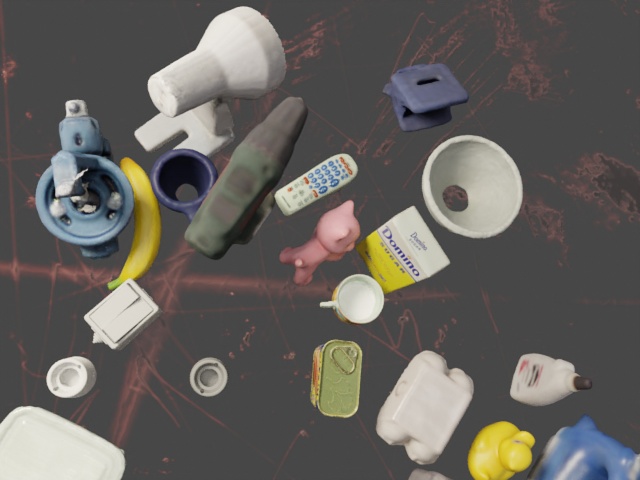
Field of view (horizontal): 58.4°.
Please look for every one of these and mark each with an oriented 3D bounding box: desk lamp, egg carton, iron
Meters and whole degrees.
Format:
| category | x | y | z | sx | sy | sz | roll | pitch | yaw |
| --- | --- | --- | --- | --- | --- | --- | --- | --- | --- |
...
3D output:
| category | x | y | z | sx | sy | sz | roll | pitch | yaw |
| --- | --- | --- | --- | --- | --- | --- | --- | --- | --- |
| desk lamp | -0.157 | -0.201 | 0.800 | 0.203 | 0.213 | 0.118 | -41 | 88 | -16 |
| egg carton | 0.154 | 0.244 | 0.841 | 0.107 | 0.069 | 0.150 | 35 | 74 | -2 |
| iron | 0.374 | 0.385 | 0.816 | 0.118 | 0.141 | 0.258 | 39 | 74 | -1 |

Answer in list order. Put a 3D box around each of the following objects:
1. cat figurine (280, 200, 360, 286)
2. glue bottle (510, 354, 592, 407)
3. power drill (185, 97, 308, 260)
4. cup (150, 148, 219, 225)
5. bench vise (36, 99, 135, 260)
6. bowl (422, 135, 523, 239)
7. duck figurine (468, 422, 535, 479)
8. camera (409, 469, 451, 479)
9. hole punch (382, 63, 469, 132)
| category | x | y | z | sx | sy | sz | roll | pitch | yaw |
| --- | --- | --- | --- | --- | --- | --- | --- | --- | --- |
| cat figurine | 0.008 | 0.003 | 0.838 | 0.128 | 0.117 | 0.067 | -39 | 87 | -16 |
| glue bottle | 0.338 | 0.204 | 0.831 | 0.037 | 0.173 | 0.078 | 20 | 75 | -6 |
| power drill | -0.099 | -0.070 | 0.786 | 0.075 | 0.208 | 0.230 | 32 | 74 | -2 |
| cup | -0.189 | -0.063 | 0.826 | 0.092 | 0.095 | 0.118 | -16 | 82 | -13 |
| bench vise | -0.322 | -0.088 | 0.741 | 0.122 | 0.219 | 0.207 | -27 | 84 | -15 |
| bowl | 0.233 | -0.078 | 0.921 | 0.167 | 0.074 | 0.167 | 2 | 78 | -10 |
| duck figurine | 0.272 | 0.318 | 0.839 | 0.105 | 0.086 | 0.077 | -41 | 88 | -16 |
| camera | 0.187 | 0.411 | 0.796 | 0.143 | 0.100 | 0.137 | 24 | 75 | -5 |
| hole punch | 0.171 | -0.242 | 0.935 | 0.109 | 0.091 | 0.101 | -16 | 82 | -13 |
